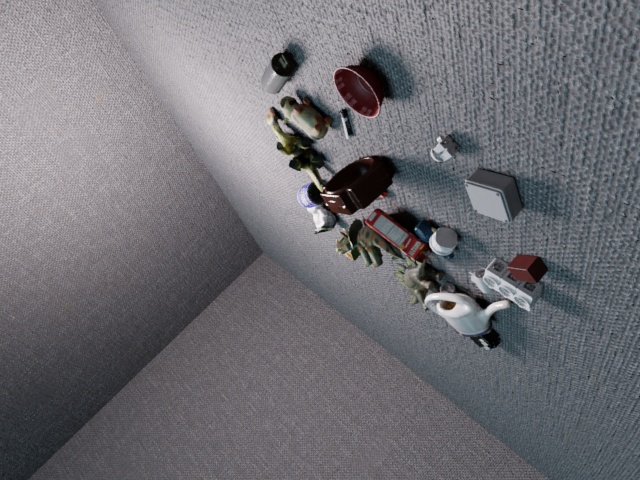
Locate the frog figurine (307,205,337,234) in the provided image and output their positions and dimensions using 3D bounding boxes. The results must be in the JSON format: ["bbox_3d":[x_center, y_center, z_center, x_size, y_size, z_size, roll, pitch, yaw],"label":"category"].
[{"bbox_3d":[0.007,-0.117,2.331,0.136,0.123,0.161,92,169,-80],"label":"frog figurine"}]

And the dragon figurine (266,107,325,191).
[{"bbox_3d":[-0.085,-0.334,2.006,0.404,0.122,0.246,55,180,-27],"label":"dragon figurine"}]

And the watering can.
[{"bbox_3d":[0.533,0.258,1.799,0.347,0.106,0.221,0,144,47],"label":"watering can"}]
